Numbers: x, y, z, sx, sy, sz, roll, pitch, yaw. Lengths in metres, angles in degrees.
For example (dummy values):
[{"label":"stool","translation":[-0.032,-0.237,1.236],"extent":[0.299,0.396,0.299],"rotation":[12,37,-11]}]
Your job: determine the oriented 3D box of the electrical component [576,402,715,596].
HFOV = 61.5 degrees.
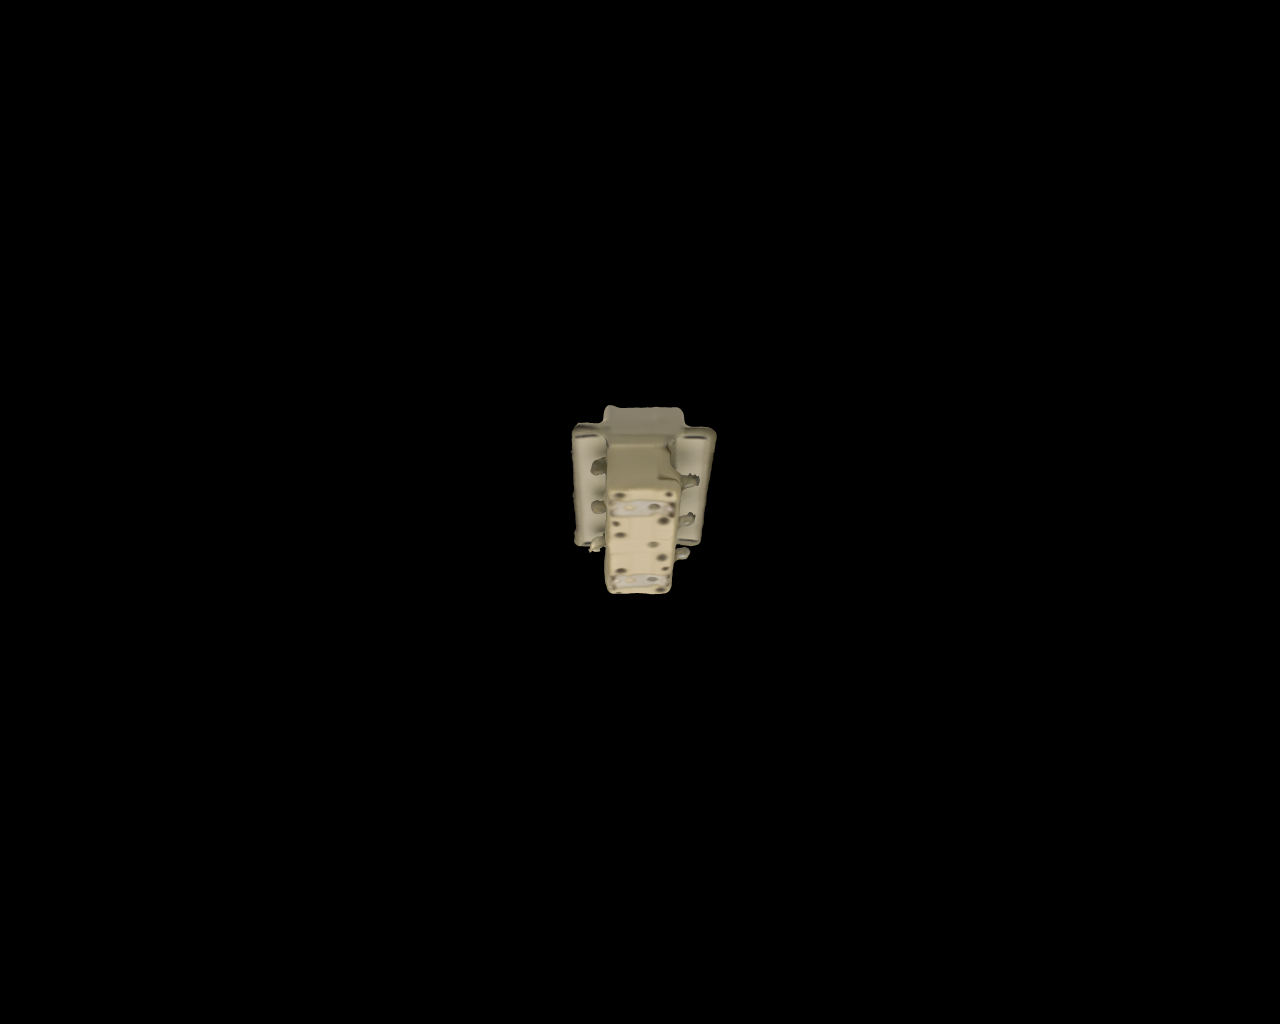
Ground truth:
[{"label":"electrical component","translation":[0.001,-0.003,0.650],"extent":[0.079,0.063,0.121],"rotation":[1,-34,-2]}]
